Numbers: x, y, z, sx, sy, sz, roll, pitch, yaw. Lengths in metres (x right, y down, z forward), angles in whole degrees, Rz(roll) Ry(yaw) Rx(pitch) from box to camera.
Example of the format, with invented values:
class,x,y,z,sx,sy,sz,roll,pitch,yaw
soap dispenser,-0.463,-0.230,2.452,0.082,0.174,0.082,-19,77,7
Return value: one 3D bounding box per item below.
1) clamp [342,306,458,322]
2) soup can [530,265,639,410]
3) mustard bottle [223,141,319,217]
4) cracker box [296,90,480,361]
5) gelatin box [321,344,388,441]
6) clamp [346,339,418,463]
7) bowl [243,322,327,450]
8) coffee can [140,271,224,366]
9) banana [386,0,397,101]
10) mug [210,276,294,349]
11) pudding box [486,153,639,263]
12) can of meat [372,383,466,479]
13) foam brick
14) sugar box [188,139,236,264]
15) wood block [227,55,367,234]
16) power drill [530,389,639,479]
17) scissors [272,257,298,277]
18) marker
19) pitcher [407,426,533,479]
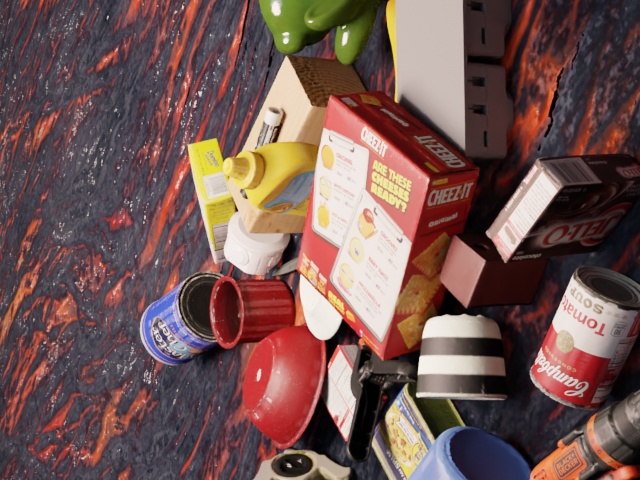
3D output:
class,x,y,z,sx,sy,sz,roll,pitch,yaw
clamp,0.069,0.034,1.165,0.210,0.036,0.164,-28,71,58
soup can,0.225,0.081,0.889,0.069,0.068,0.102,48,128,47
mustard bottle,-0.024,-0.065,1.164,0.096,0.191,0.058,-40,56,38
cracker box,0.062,-0.016,1.053,0.164,0.071,0.214,45,136,40
gelatin box,0.037,0.176,1.230,0.089,0.030,0.073,57,134,42
clamp,0.065,0.140,1.117,0.120,0.039,0.171,-51,18,25
bowl,-0.051,0.171,1.303,0.162,0.055,0.162,-50,30,45
coffee can,-0.183,0.113,1.515,0.141,0.102,0.103,-33,63,54
banana,0.086,-0.156,1.128,0.070,0.037,0.198,12,97,32
mug,-0.092,0.089,1.388,0.117,0.081,0.093,25,111,55
pudding box,0.205,-0.027,0.878,0.039,0.113,0.090,61,139,34
can of meat,0.105,0.206,1.096,0.084,0.057,0.102,-61,42,35
foam brick,0.159,0.027,0.985,0.053,0.078,0.051,48,131,48
sugar box,-0.139,-0.049,1.432,0.176,0.048,0.093,86,168,-64
wood block,-0.025,-0.109,1.273,0.206,0.090,0.091,-61,42,39
power drill,0.257,0.226,0.850,0.185,0.057,0.188,-57,42,46
scissors,-0.009,0.002,1.316,0.202,0.016,0.096,2,90,58
marker,-0.069,-0.099,1.238,0.020,0.020,0.121,55,135,43
pitcher,0.099,0.293,1.023,0.145,0.148,0.243,51,128,37
